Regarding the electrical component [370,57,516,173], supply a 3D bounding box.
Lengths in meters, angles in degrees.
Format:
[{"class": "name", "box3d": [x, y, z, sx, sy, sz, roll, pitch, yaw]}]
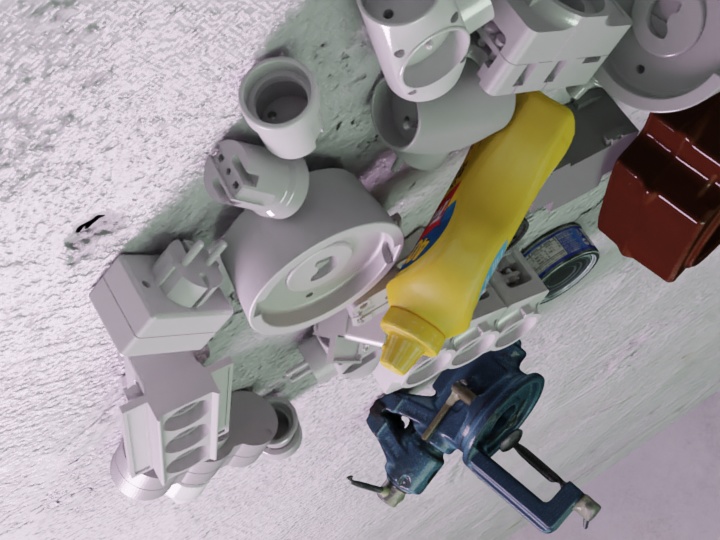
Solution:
[{"class": "electrical component", "box3d": [0.042, -0.087, 0.642, 0.077, 0.044, 0.079, -16, 152, -36]}]

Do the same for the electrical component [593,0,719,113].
[{"class": "electrical component", "box3d": [0.190, -0.151, 0.634, 0.060, 0.108, 0.108, -20, 155, -44]}]

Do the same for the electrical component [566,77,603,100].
[{"class": "electrical component", "box3d": [0.161, -0.138, 0.711, 0.035, 0.035, 0.061, -5, 147, -49]}]

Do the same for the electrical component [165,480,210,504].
[{"class": "electrical component", "box3d": [-0.145, 0.166, 0.909, 0.043, 0.043, 0.062, -12, 148, -42]}]

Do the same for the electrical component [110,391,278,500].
[{"class": "electrical component", "box3d": [-0.124, 0.129, 0.849, 0.138, 0.052, 0.073, -14, 151, -39]}]

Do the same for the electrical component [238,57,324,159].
[{"class": "electrical component", "box3d": [-0.039, -0.081, 0.553, 0.040, 0.040, 0.046, -32, 163, -4]}]

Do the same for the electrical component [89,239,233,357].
[{"class": "electrical component", "box3d": [-0.107, 0.008, 0.632, 0.076, 0.047, 0.066, -46, 155, 28]}]

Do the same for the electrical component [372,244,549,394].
[{"class": "electrical component", "box3d": [0.083, 0.046, 0.944, 0.150, 0.061, 0.089, -19, 154, -31]}]

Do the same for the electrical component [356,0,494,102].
[{"class": "electrical component", "box3d": [0.042, -0.132, 0.548, 0.079, 0.044, 0.077, -34, 158, -1]}]

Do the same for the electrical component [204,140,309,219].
[{"class": "electrical component", "box3d": [-0.057, -0.051, 0.591, 0.040, 0.040, 0.046, -45, 149, 26]}]

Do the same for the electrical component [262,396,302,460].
[{"class": "electrical component", "box3d": [-0.075, 0.140, 0.948, 0.045, 0.045, 0.055, -29, 157, -11]}]

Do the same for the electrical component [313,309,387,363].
[{"class": "electrical component", "box3d": [0.006, 0.032, 0.792, 0.042, 0.064, 0.081, 7, 94, -57]}]

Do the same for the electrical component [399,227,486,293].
[{"class": "electrical component", "box3d": [0.047, 0.014, 0.850, 0.076, 0.047, 0.083, -39, 157, 13]}]

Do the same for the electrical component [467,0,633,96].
[{"class": "electrical component", "box3d": [0.104, -0.139, 0.609, 0.089, 0.050, 0.055, -14, 151, -38]}]

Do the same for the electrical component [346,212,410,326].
[{"class": "electrical component", "box3d": [0.000, 0.000, 0.737, 0.081, 0.063, 0.042, -29, 158, -8]}]

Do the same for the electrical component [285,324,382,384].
[{"class": "electrical component", "box3d": [-0.024, 0.066, 0.866, 0.079, 0.043, 0.077, -31, 158, -6]}]

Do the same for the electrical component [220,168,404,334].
[{"class": "electrical component", "box3d": [-0.034, -0.017, 0.661, 0.108, 0.060, 0.108, -28, 157, -13]}]

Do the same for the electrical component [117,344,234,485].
[{"class": "electrical component", "box3d": [-0.133, 0.094, 0.751, 0.079, 0.063, 0.121, -24, 156, -21]}]
